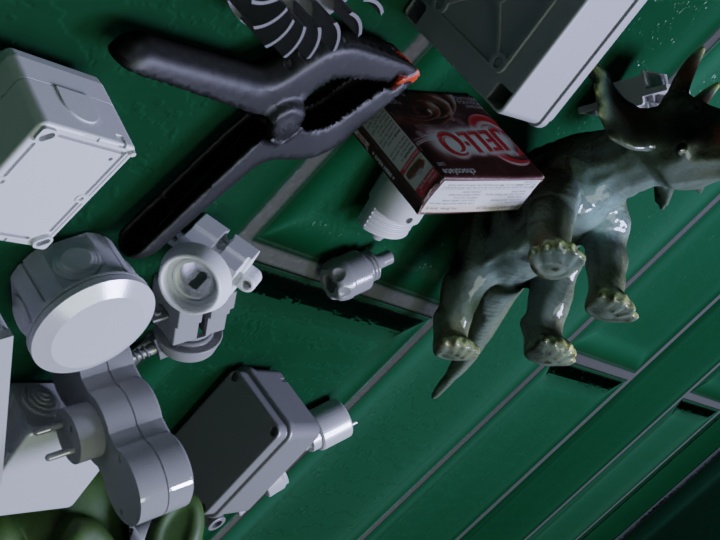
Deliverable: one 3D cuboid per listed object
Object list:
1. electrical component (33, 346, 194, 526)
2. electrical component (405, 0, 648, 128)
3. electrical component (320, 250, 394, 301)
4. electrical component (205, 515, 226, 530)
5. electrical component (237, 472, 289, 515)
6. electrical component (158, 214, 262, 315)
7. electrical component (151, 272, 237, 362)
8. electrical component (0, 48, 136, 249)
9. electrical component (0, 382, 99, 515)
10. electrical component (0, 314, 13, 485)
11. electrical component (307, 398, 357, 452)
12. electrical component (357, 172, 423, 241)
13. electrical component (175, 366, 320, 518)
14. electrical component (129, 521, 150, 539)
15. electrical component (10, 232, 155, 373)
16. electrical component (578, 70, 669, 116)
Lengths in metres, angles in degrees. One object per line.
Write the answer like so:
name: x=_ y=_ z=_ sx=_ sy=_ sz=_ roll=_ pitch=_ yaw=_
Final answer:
electrical component: x=-0.170 y=0.101 z=0.686 sx=0.074 sy=0.138 sz=0.052 roll=-15 pitch=152 yaw=-37
electrical component: x=0.099 y=-0.162 z=0.648 sx=0.056 sy=0.108 sz=0.108 roll=5 pitch=130 yaw=-49
electrical component: x=0.000 y=0.000 z=0.849 sx=0.061 sy=0.035 sz=0.035 roll=-24 pitch=149 yaw=-30
electrical component: x=-0.141 y=0.199 z=0.946 sx=0.048 sy=0.062 sz=0.048 roll=-29 pitch=151 yaw=-18
electrical component: x=-0.101 y=0.197 z=1.010 sx=0.055 sy=0.045 sz=0.045 roll=-30 pitch=151 yaw=-18
electrical component: x=-0.100 y=-0.001 z=0.693 sx=0.048 sy=0.066 sz=0.055 roll=-54 pitch=-178 yaw=27
electrical component: x=-0.117 y=0.030 z=0.744 sx=0.066 sy=0.048 sz=0.055 roll=-17 pitch=138 yaw=-35
electrical component: x=-0.172 y=-0.057 z=0.538 sx=0.096 sy=0.061 sz=0.062 roll=-41 pitch=154 yaw=22
electrical component: x=-0.224 y=0.122 z=0.748 sx=0.099 sy=0.048 sz=0.100 roll=-50 pitch=150 yaw=21
electrical component: x=-0.259 y=0.076 z=0.623 sx=0.089 sy=0.061 sz=0.150 roll=-18 pitch=146 yaw=-34
electrical component: x=-0.043 y=0.152 z=1.016 sx=0.078 sy=0.040 sz=0.040 roll=-23 pitch=149 yaw=-26
electrical component: x=0.030 y=-0.054 z=0.794 sx=0.043 sy=0.043 sz=0.081 roll=-7 pitch=139 yaw=-45
electrical component: x=-0.101 y=0.143 z=0.894 sx=0.113 sy=0.078 sz=0.057 roll=-48 pitch=154 yaw=16
electrical component: x=-0.192 y=0.229 z=0.914 sx=0.079 sy=0.077 sz=0.043 roll=-26 pitch=149 yaw=-23
electrical component: x=-0.171 y=0.021 z=0.658 sx=0.080 sy=0.051 sz=0.080 roll=-29 pitch=150 yaw=-18
electrical component: x=0.227 y=-0.126 z=0.885 sx=0.081 sy=0.063 sz=0.042 roll=-11 pitch=177 yaw=43
